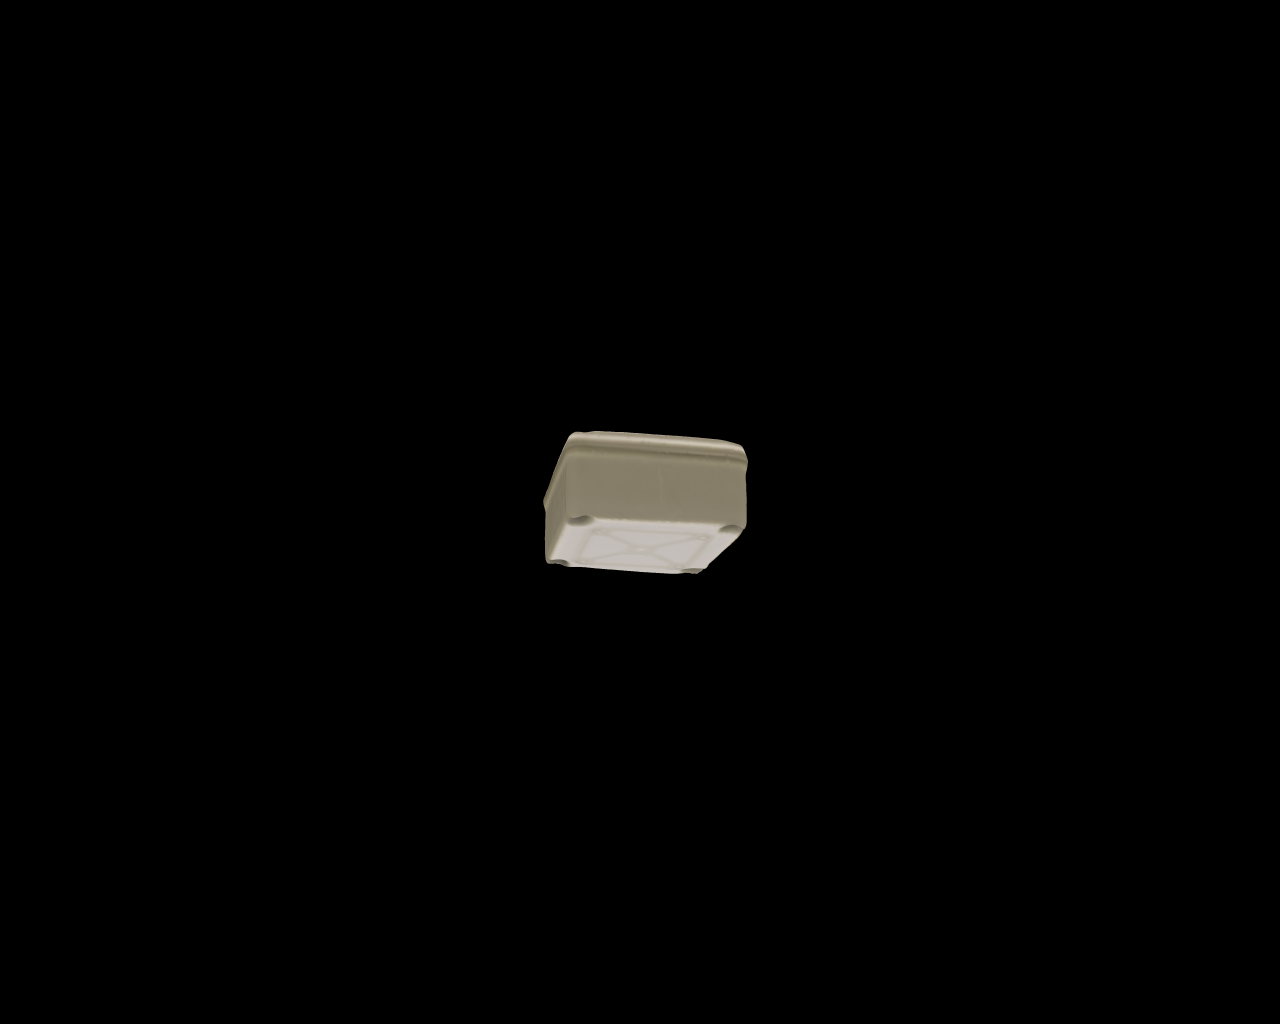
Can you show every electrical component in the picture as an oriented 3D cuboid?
[{"bbox_3d":[0.001,-0.003,0.650,0.109,0.056,0.108,4,-19,-12],"label":"electrical component"}]
